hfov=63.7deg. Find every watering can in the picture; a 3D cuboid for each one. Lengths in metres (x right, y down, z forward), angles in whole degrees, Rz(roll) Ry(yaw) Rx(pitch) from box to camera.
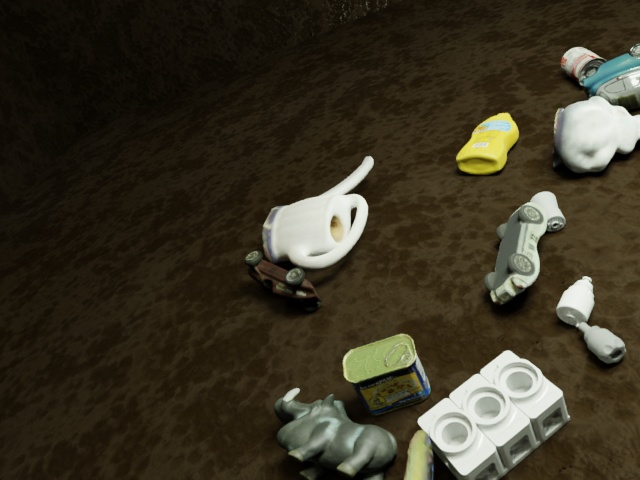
[{"bbox_3d":[0.003,-0.056,1.103,0.223,0.102,0.356,-10,36,25],"label":"watering can"}]

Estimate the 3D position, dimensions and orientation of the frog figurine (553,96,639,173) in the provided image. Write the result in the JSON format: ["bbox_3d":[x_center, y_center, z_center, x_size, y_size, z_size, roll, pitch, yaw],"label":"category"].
[{"bbox_3d":[0.509,-0.189,0.930,0.159,0.121,0.139,4,75,27],"label":"frog figurine"}]

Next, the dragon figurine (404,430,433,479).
[{"bbox_3d":[0.001,0.389,0.490,0.241,0.120,0.420,-21,28,25],"label":"dragon figurine"}]
